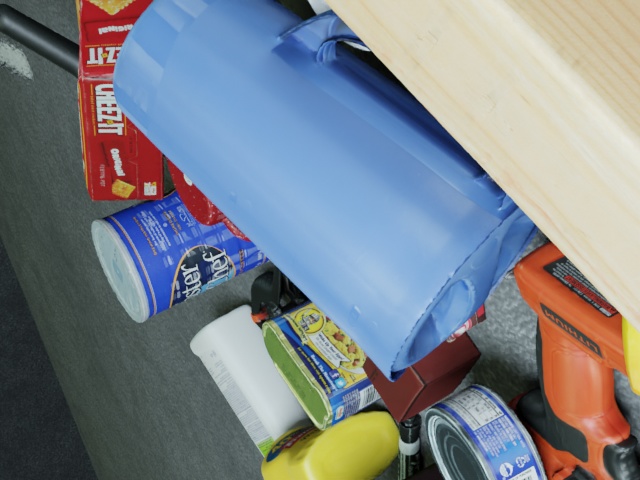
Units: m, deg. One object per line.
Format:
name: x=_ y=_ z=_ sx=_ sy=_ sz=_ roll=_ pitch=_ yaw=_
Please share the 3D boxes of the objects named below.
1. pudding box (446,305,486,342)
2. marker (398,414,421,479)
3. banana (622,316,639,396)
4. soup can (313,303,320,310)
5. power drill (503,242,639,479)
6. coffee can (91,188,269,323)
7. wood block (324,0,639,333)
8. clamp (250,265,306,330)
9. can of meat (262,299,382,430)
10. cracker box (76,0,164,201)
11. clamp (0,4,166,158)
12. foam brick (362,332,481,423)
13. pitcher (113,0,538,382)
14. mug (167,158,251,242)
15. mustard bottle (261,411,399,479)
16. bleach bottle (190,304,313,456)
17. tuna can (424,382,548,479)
pudding box: x=0.059 y=0.005 z=0.718 sx=0.114 sy=0.039 sz=0.090 roll=33 pitch=142 yaw=52
marker: x=0.075 y=0.185 z=0.899 sx=0.020 sy=0.020 sz=0.121 roll=45 pitch=151 yaw=40
banana: x=0.132 y=-0.030 z=0.480 sx=0.198 sy=0.070 sz=0.037 roll=66 pitch=-166 yaw=9
soup can: x=-0.005 y=0.001 z=0.819 sx=0.102 sy=0.068 sz=0.068 roll=43 pitch=150 yaw=44
power drill: x=0.161 y=0.102 z=0.568 sx=0.185 sy=0.057 sz=0.188 roll=42 pitch=149 yaw=44
coffee can: x=-0.127 y=0.002 z=0.995 sx=0.103 sy=0.140 sz=0.103 roll=48 pitch=153 yaw=35
wood block: x=0.099 y=-0.074 z=0.405 sx=0.206 sy=0.090 sz=0.090 roll=47 pitch=161 yaw=2
clamp: x=-0.023 y=0.073 z=0.975 sx=0.172 sy=0.039 sz=0.120 roll=137 pitch=112 yaw=-72
can of meat: x=0.014 y=0.090 z=0.850 sx=0.102 sy=0.083 sz=0.057 roll=52 pitch=155 yaw=28
cracker box: x=-0.174 y=-0.165 z=0.919 sx=0.164 sy=0.072 sz=0.214 roll=101 pitch=163 yaw=-55
clamp: x=-0.214 y=-0.164 z=1.045 sx=0.210 sy=0.164 sz=0.036 roll=52 pitch=122 yaw=12
foam brick: x=0.071 y=0.086 z=0.762 sx=0.053 sy=0.051 sz=0.078 roll=57 pitch=157 yaw=20
pitcher: x=0.003 y=-0.053 z=0.597 sx=0.243 sy=0.149 sz=0.145 roll=41 pitch=-178 yaw=17
mug: x=-0.070 y=-0.052 z=0.888 sx=0.117 sy=0.081 sz=0.093 roll=63 pitch=158 yaw=5
mustard bottle: x=-0.003 y=0.199 z=0.977 sx=0.058 sy=0.096 sz=0.192 roll=61 pitch=156 yaw=3
bleach bottle: x=-0.045 y=0.195 z=1.122 sx=0.251 sy=0.068 sz=0.103 roll=59 pitch=158 yaw=7
tuna can: x=0.098 y=0.131 z=0.638 sx=0.086 sy=0.033 sz=0.086 roll=56 pitch=162 yaw=29
